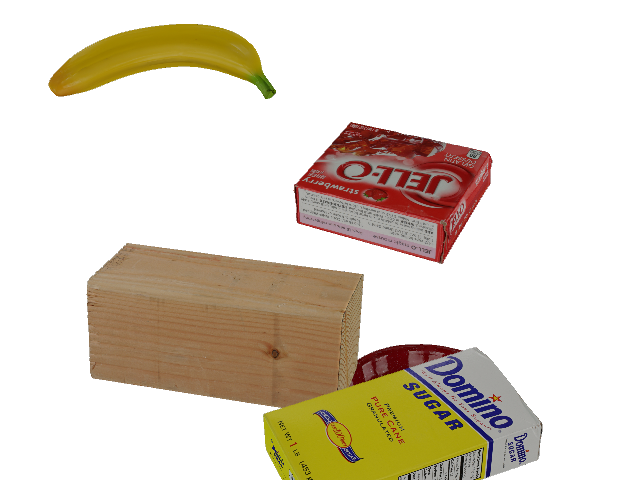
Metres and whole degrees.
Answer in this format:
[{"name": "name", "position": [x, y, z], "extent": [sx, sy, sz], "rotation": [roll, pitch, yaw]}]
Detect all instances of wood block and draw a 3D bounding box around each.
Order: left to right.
[{"name": "wood block", "position": [-0.076, 0.070, 0.872], "extent": [0.206, 0.091, 0.090], "rotation": [8, 23, 11]}]

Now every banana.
[{"name": "banana", "position": [-0.139, -0.160, 0.943], "extent": [0.197, 0.069, 0.037], "rotation": [-1, -33, -4]}]

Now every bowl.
[{"name": "bowl", "position": [0.100, 0.163, 1.028], "extent": [0.162, 0.055, 0.162], "rotation": [-1, 25, 0]}]

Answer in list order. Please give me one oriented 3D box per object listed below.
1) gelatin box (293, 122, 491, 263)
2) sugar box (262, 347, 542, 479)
[{"name": "gelatin box", "position": [0.041, -0.029, 0.590], "extent": [0.089, 0.030, 0.073], "rotation": [15, 40, 22]}, {"name": "sugar box", "position": [0.057, 0.139, 0.757], "extent": [0.176, 0.048, 0.093], "rotation": [-18, 39, -16]}]
